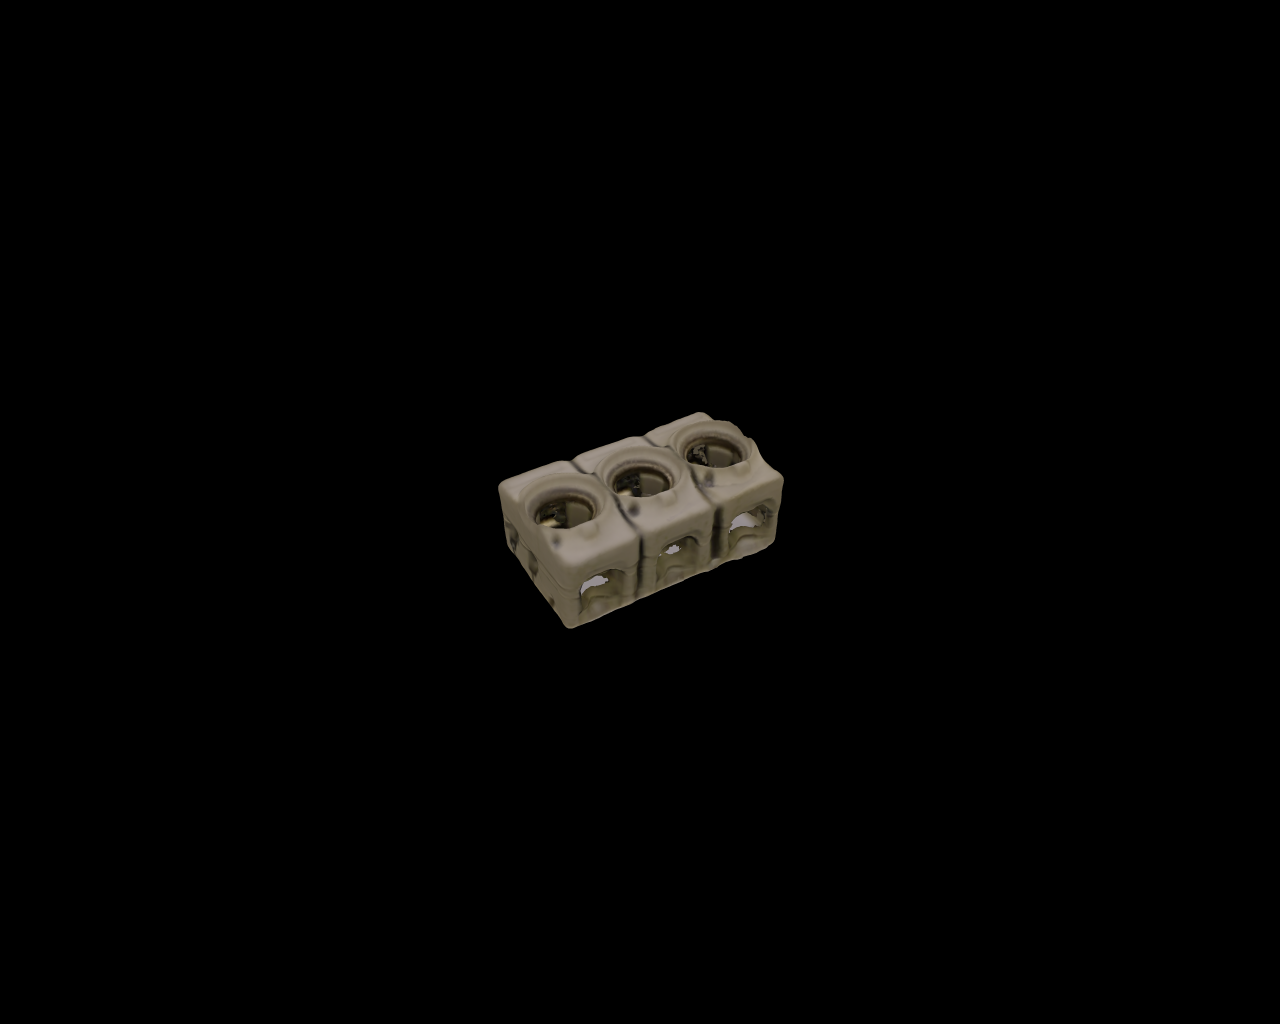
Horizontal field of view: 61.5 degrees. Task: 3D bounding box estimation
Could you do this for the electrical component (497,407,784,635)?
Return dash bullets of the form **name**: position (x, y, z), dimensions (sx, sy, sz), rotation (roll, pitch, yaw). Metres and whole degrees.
- **electrical component**: position (0.001, -0.003, 0.650), dimensions (0.150, 0.061, 0.089), rotation (-22, 45, -23)
